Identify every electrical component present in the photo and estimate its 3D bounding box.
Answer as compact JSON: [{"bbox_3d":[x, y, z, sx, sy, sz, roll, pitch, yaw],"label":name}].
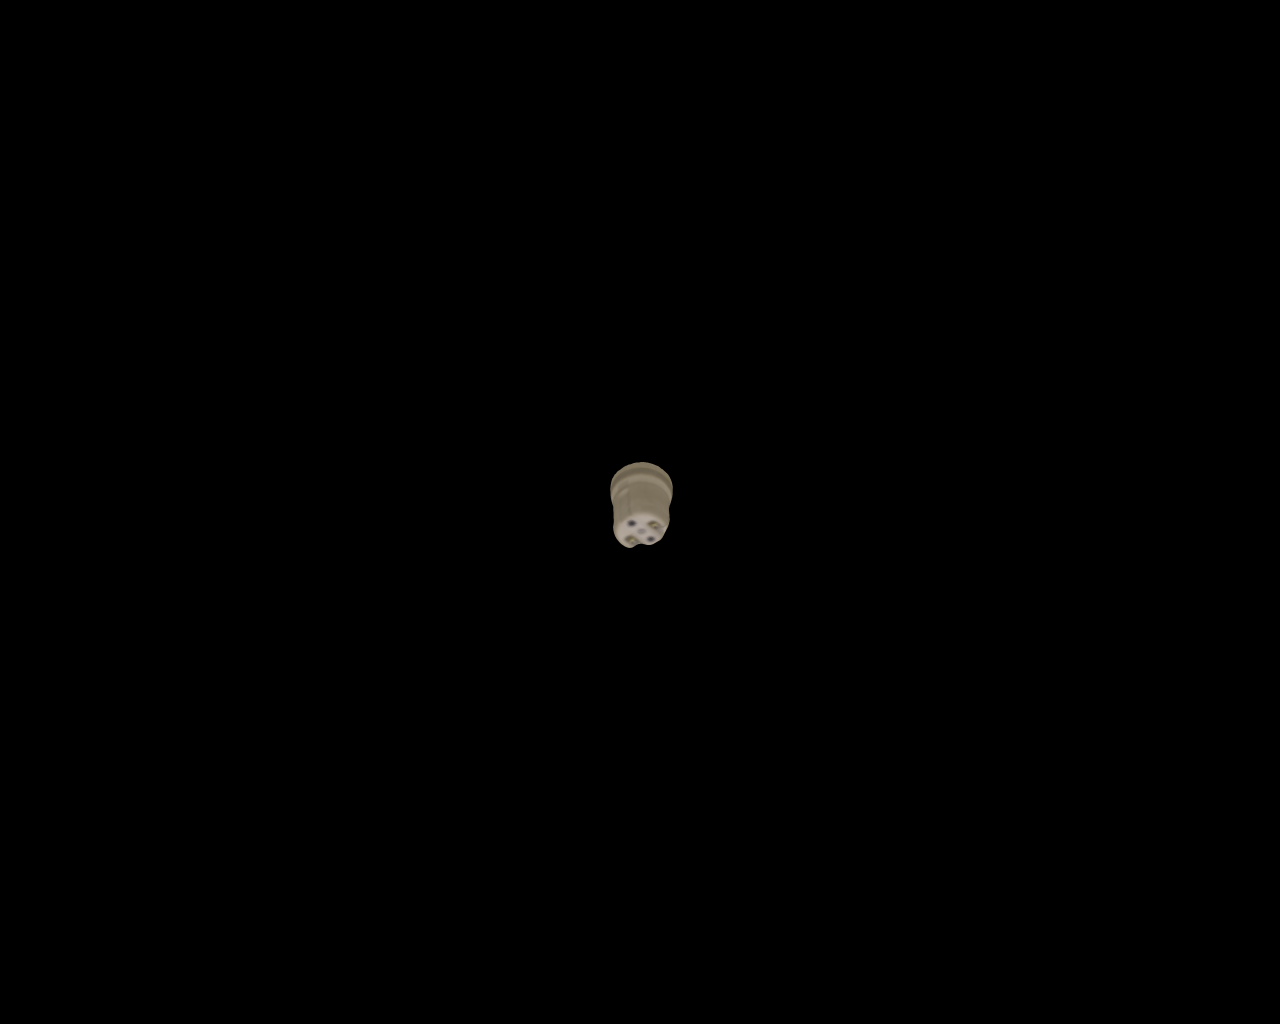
[{"bbox_3d":[0.001,-0.003,0.650,0.040,0.040,0.046,0,39,0],"label":"electrical component"}]
